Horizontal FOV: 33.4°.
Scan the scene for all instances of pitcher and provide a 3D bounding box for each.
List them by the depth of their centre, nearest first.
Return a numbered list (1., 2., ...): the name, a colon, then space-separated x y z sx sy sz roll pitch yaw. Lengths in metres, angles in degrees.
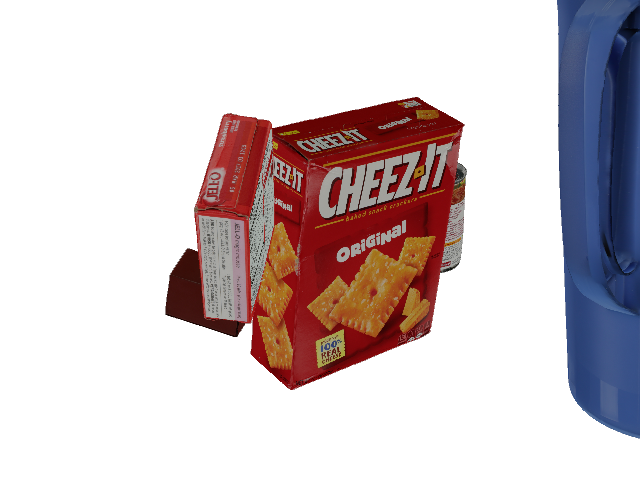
1. pitcher: 0.175 -0.022 0.527 0.149 0.243 0.145 -4 20 -2

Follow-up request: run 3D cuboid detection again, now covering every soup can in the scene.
1. soup can: 0.113 -0.026 1.093 0.068 0.102 0.068 0 27 0

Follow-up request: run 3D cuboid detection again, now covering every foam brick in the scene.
1. foam brick: -0.107 0.051 1.053 0.078 0.051 0.053 18 33 8

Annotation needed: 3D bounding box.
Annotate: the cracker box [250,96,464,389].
1. cracker box: 0.029 0.002 0.896 0.163 0.214 0.072 -17 37 -34

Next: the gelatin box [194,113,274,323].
1. gelatin box: -0.045 -0.011 0.573 0.030 0.073 0.089 6 -42 5
